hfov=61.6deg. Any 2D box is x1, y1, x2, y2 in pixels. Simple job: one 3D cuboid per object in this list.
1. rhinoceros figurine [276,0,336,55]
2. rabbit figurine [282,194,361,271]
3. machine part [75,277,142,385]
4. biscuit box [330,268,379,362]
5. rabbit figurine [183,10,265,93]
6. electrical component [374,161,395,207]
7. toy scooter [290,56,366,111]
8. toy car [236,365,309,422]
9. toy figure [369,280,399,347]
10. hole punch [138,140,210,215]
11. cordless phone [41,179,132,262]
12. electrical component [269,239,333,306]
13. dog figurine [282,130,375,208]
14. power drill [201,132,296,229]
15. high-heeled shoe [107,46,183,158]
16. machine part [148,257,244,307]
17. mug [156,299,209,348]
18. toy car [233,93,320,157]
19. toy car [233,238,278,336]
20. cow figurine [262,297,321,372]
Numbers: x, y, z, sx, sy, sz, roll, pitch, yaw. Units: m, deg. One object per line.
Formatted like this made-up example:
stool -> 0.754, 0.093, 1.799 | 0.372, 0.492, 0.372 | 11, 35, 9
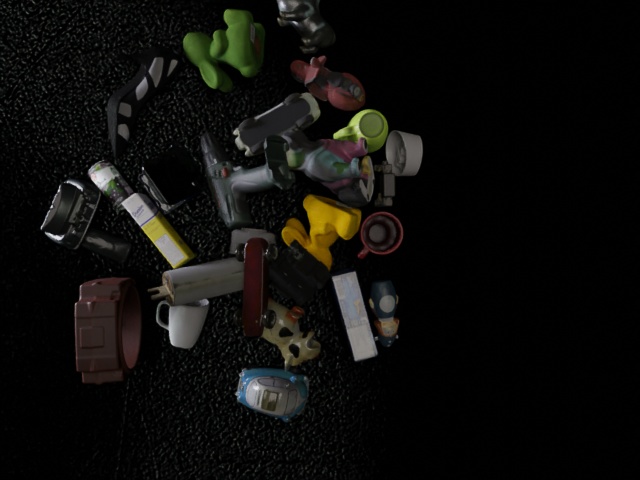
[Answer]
rhinoceros figurine -> -0.037, -0.505, 1.184 | 0.112, 0.073, 0.190 | -32, 93, -2
rabbit figurine -> -0.002, -0.004, 1.175 | 0.162, 0.122, 0.173 | 15, 108, -1
machine part -> -0.427, 0.180, 1.103 | 0.087, 0.201, 0.200 | -2, 90, -8
biscuit box -> 0.074, 0.165, 1.203 | 0.059, 0.063, 0.202 | -15, 91, -3
rabbit figurine -> -0.213, -0.405, 1.172 | 0.170, 0.121, 0.159 | 1, 98, 15
electrical component -> 0.141, -0.124, 1.195 | 0.045, 0.078, 0.102 | -2, 99, -6
toy scooter -> 0.021, -0.344, 1.159 | 0.184, 0.135, 0.075 | 26, 87, -5
toy car -> -0.103, 0.334, 1.175 | 0.162, 0.103, 0.109 | 13, 89, -5
toy figure -> 0.146, 0.168, 1.211 | 0.064, 0.058, 0.154 | -7, 93, 16
hole punch -> -0.323, -0.128, 1.174 | 0.116, 0.092, 0.142 | -35, 90, -32
cordless phone -> -0.489, -0.039, 1.169 | 0.184, 0.089, 0.146 | 24, 89, -15
electrical component -> -0.053, 0.077, 1.164 | 0.115, 0.134, 0.058 | 42, 50, -1
dog figurine -> -0.001, -0.157, 1.175 | 0.219, 0.191, 0.108 | 5, 53, 20
power drill -> -0.161, -0.151, 1.132 | 0.207, 0.086, 0.232 | -17, 82, 29
high-heeled shoe -> -0.383, -0.301, 1.183 | 0.145, 0.086, 0.248 | -1, 111, -34
machine part -> -0.243, 0.086, 1.145 | 0.243, 0.079, 0.079 | -13, 92, -29
mug -> -0.303, 0.178, 1.173 | 0.110, 0.081, 0.107 | 9, 100, -8
toy car -> -0.096, -0.256, 1.192 | 0.202, 0.056, 0.073 | -29, 88, 0
toy car -> -0.131, 0.096, 1.113 | 0.089, 0.053, 0.202 | -2, 85, 21
cow figurine -> -0.087, 0.201, 1.178 | 0.195, 0.085, 0.127 | 29, 107, 5
